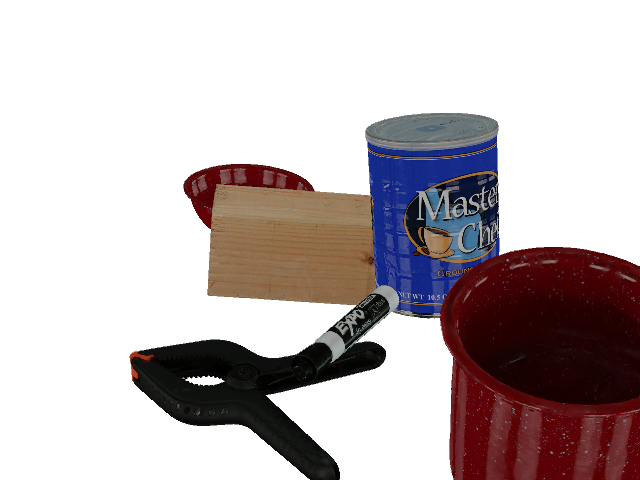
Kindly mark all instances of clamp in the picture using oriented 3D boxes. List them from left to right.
[{"bbox_3d":[-0.054,0.117,0.880,0.210,0.036,0.164,13,33,19],"label":"clamp"}]

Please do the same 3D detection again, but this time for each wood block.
[{"bbox_3d":[-0.005,0.006,1.061,0.206,0.091,0.090,4,20,-4],"label":"wood block"}]

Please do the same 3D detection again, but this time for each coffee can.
[{"bbox_3d":[0.090,-0.022,0.846,0.103,0.140,0.103,-4,18,1],"label":"coffee can"}]

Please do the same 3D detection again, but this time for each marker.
[{"bbox_3d":[0.016,0.058,0.676,0.020,0.020,0.120,0,19,31],"label":"marker"}]

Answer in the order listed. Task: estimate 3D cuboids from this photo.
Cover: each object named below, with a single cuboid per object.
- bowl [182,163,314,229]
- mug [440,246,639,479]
[{"bbox_3d":[-0.089,-0.041,1.316,0.162,0.055,0.162,4,25,-2],"label":"bowl"},{"bbox_3d":[0.103,0.063,0.406,0.117,0.081,0.093,7,37,13],"label":"mug"}]
